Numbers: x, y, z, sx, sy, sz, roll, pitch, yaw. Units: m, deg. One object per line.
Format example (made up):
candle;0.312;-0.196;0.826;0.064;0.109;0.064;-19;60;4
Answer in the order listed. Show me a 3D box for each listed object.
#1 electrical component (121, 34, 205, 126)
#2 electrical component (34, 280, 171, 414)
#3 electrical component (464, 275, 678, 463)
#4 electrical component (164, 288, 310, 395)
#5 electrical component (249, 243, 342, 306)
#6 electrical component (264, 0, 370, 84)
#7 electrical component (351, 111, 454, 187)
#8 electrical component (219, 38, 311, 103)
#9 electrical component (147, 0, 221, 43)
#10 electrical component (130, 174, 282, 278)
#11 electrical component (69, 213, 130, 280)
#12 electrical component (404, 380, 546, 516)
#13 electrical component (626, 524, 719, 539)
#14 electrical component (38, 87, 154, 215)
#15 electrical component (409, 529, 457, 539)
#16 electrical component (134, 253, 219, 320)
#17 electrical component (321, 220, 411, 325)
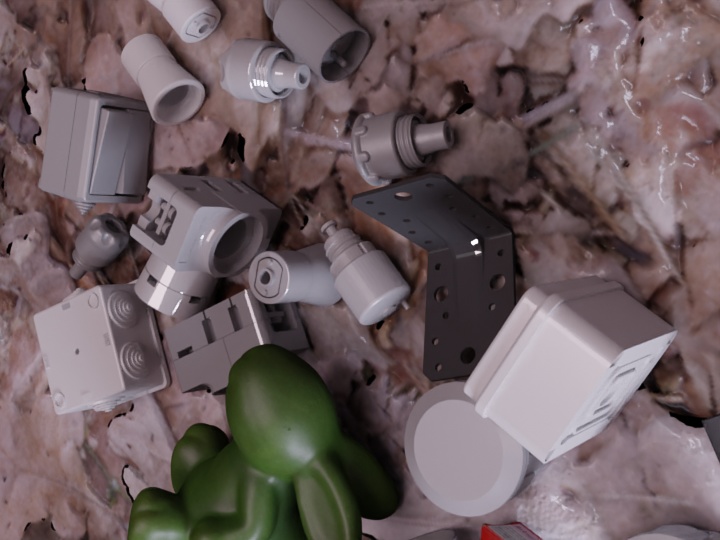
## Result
electrical component;-0.151;-0.145;0.806;0.044;0.044;0.065;-50;61;25
electrical component;-0.205;0.062;0.845;0.100;0.048;0.099;-21;80;33
electrical component;0.116;0.050;0.588;0.057;0.113;0.078;39;112;24
electrical component;-0.087;0.054;0.763;0.089;0.050;0.055;-26;77;32
electrical component;-0.043;0.004;0.722;0.044;0.065;0.044;1;92;34
electrical component;-0.035;-0.167;0.725;0.081;0.043;0.043;46;115;24
electrical component;0.028;-0.081;0.685;0.062;0.048;0.048;-8;87;27
electrical component;-0.064;-0.137;0.745;0.062;0.043;0.043;14;99;32
electrical component;-0.133;-0.200;0.792;0.044;0.044;0.065;-47;72;26
electrical component;-0.103;-0.031;0.747;0.056;0.089;0.050;35;110;28
electrical component;-0.211;-0.015;0.855;0.061;0.035;0.035;-45;68;29
electrical component;0.072;0.106;0.656;0.080;0.051;0.080;1;92;34
electrical component;0.174;0.180;0.590;0.080;0.051;0.080;1;92;34
electrical component;-0.201;-0.088;0.829;0.061;0.062;0.096;16;101;33
electrical component;0.019;0.204;0.670;0.099;0.099;0.064;-12;91;34
electrical component;-0.131;0.003;0.790;0.055;0.055;0.047;35;107;28
electrical component;0.000;0.000;0.708;0.040;0.040;0.078;-46;67;26
